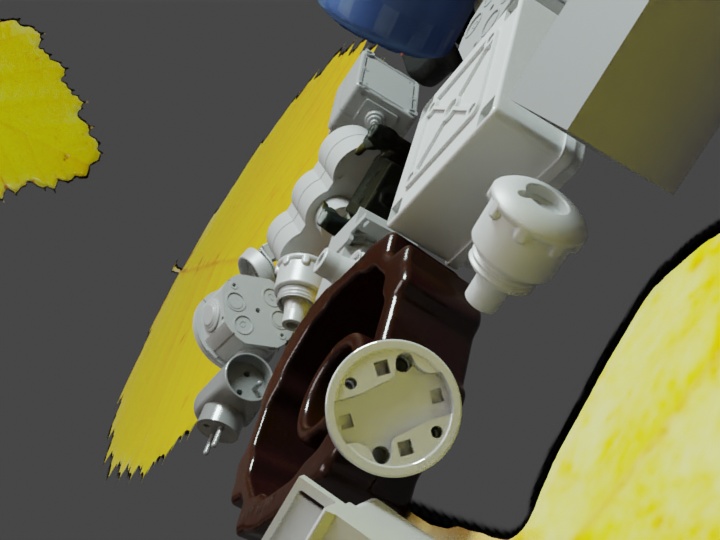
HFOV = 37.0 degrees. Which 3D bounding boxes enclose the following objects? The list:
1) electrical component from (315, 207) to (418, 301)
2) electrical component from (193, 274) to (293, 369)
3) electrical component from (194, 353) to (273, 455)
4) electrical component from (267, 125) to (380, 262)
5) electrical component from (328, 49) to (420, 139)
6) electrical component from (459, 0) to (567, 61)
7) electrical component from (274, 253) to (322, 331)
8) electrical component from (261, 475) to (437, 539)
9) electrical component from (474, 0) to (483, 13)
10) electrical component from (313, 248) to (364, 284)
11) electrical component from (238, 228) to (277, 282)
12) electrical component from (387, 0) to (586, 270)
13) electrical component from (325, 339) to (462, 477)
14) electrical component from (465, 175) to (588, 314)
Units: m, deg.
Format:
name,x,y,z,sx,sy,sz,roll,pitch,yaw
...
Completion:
name,x,y,z,sx,sy,sz,roll,pitch,yaw
electrical component,0.000,0.000,0.735,0.081,0.042,0.063,-45,22,52
electrical component,-0.101,0.046,0.941,0.051,0.080,0.080,-41,23,44
electrical component,-0.112,0.119,0.902,0.077,0.044,0.079,-45,20,50
electrical component,-0.022,-0.047,0.904,0.138,0.052,0.073,-56,38,19
electrical component,0.011,-0.141,0.953,0.061,0.062,0.096,-53,15,29
electrical component,0.099,-0.144,0.644,0.080,0.051,0.080,-56,14,21
electrical component,-0.050,0.020,0.881,0.048,0.048,0.062,-46,27,49
electrical component,-0.017,0.150,0.410,0.121,0.079,0.063,-59,-16,5
electrical component,0.107,-0.185,0.733,0.046,0.040,0.040,-45,19,33
electrical component,0.002,0.009,0.663,0.043,0.062,0.043,-56,14,21
electrical component,-0.078,-0.005,0.989,0.055,0.066,0.048,-29,-2,-27
electrical component,0.072,-0.074,0.583,0.108,0.056,0.108,-47,19,46
electrical component,0.012,0.060,0.454,0.055,0.055,0.047,-63,0,-13
electrical component,0.069,-0.008,0.485,0.048,0.048,0.062,-81,17,-57
